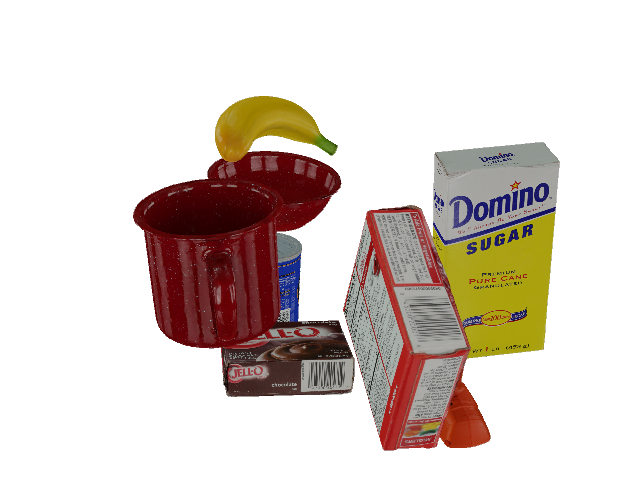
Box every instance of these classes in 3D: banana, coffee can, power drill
[{"bbox_3d":[-0.049,-0.104,0.971,0.070,0.037,0.197,36,22,19],"label":"banana"},{"bbox_3d":[-0.080,0.070,1.523,0.103,0.140,0.103,2,22,-1],"label":"coffee can"},{"bbox_3d":[0.151,0.124,1.142,0.057,0.188,0.184,-5,23,-9],"label":"power drill"}]

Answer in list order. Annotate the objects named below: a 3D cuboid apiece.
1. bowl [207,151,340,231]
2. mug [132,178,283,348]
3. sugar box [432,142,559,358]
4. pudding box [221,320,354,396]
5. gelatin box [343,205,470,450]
[{"bbox_3d":[-0.058,-0.054,1.291,0.162,0.055,0.162,4,26,-2],"label":"bowl"},{"bbox_3d":[-0.065,0.020,0.667,0.093,0.081,0.117,-8,26,-11],"label":"mug"},{"bbox_3d":[0.139,0.011,0.870,0.093,0.176,0.048,-7,31,-7],"label":"sugar box"},{"bbox_3d":[-0.031,0.104,0.953,0.113,0.039,0.090,1,18,-8],"label":"pudding box"},{"bbox_3d":[0.038,0.040,0.494,0.030,0.089,0.073,-3,-44,-13],"label":"gelatin box"}]
